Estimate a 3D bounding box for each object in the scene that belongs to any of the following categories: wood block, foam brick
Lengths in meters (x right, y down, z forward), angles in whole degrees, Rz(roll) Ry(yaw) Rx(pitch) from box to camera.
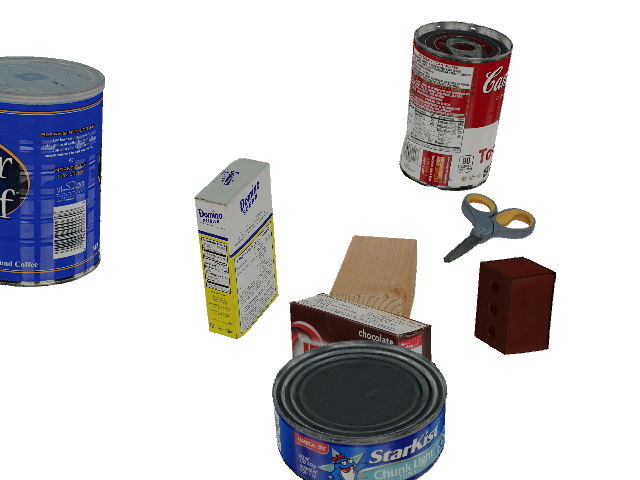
[{"bbox_3d":[0.070,0.071,1.370,0.091,0.090,0.206,4,21,8],"label":"wood block"},{"bbox_3d":[0.181,0.060,0.995,0.051,0.078,0.053,-7,19,-26],"label":"foam brick"}]

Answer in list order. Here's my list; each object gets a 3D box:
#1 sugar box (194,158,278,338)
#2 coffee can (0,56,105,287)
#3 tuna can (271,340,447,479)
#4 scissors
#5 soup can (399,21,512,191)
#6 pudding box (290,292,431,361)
[{"bbox_3d":[-0.088,0.009,1.142,0.048,0.176,0.093,13,36,24],"label":"sugar box"},{"bbox_3d":[-0.208,-0.051,0.765,0.103,0.140,0.103,5,23,-2],"label":"coffee can"},{"bbox_3d":[0.019,0.086,0.528,0.086,0.034,0.086,-2,26,1],"label":"tuna can"},{"bbox_3d":[0.167,-0.017,1.197,0.201,0.016,0.096,-13,39,-45],"label":"scissors"},{"bbox_3d":[0.094,-0.094,0.754,0.068,0.102,0.068,4,31,-2],"label":"soup can"},{"bbox_3d":[0.028,0.092,0.754,0.039,0.090,0.114,-17,20,-41],"label":"pudding box"}]
